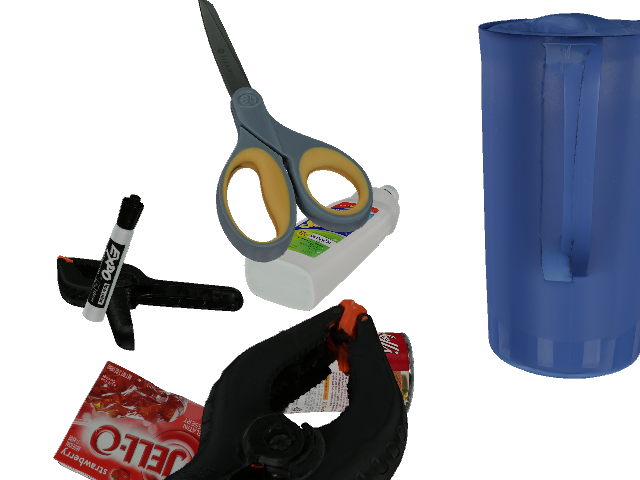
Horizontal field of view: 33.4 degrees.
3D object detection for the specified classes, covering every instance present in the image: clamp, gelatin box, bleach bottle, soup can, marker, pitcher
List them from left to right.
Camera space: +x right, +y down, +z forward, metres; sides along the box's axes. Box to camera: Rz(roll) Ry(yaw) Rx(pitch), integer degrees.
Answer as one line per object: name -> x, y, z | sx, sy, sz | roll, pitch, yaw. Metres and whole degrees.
marker -> -0.176, 0.015, 0.910 | 0.020, 0.121, 0.020 | 20, 22, -9
clamp -> -0.209, 0.058, 1.105 | 0.210, 0.036, 0.164 | 15, 20, 29
gelatin box -> -0.119, 0.132, 0.706 | 0.089, 0.073, 0.030 | 25, -21, 4
clamp -> -0.008, 0.091, 0.388 | 0.120, 0.039, 0.171 | 26, 50, 18
bleach bottle -> 0.018, -0.007, 1.324 | 0.103, 0.068, 0.250 | 17, 36, 28
soup can -> 0.017, 0.107, 0.856 | 0.102, 0.068, 0.068 | 3, 0, -10
pitcher -> 0.170, -0.030, 0.730 | 0.149, 0.243, 0.145 | -10, 18, -27

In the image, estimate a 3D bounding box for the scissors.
scissors -> -0.023, -0.072, 0.624 | 0.096, 0.202, 0.016 | 1, -36, -8
